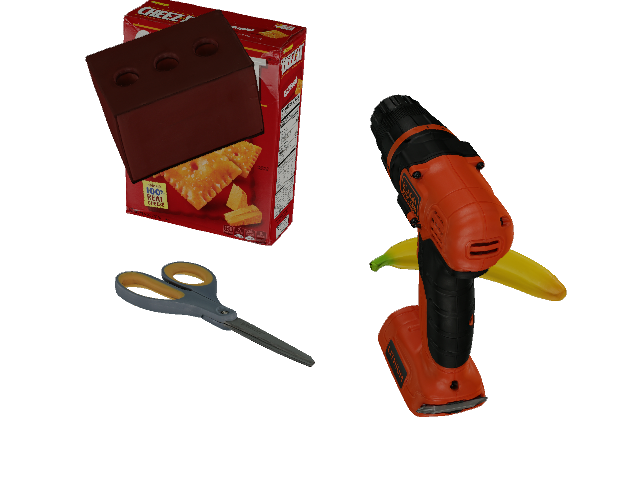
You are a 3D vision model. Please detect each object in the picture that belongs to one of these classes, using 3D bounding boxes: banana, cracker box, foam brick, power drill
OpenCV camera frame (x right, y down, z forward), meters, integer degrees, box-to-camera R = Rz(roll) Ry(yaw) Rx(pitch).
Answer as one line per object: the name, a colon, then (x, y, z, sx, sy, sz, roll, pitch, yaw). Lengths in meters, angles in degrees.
banana: (0.153, 0.027, 1.096, 0.198, 0.037, 0.069, 7, 43, 12)
cracker box: (-0.107, -0.113, 1.045, 0.164, 0.214, 0.072, 14, 32, 14)
foam brick: (-0.076, -0.076, 0.563, 0.078, 0.053, 0.051, -23, -36, -11)
power drill: (0.073, 0.011, 0.732, 0.057, 0.188, 0.184, -9, 34, -9)

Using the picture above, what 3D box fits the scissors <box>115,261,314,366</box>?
scissors: (-0.078, 0.056, 0.899, 0.202, 0.016, 0.096, 16, 24, 20)
